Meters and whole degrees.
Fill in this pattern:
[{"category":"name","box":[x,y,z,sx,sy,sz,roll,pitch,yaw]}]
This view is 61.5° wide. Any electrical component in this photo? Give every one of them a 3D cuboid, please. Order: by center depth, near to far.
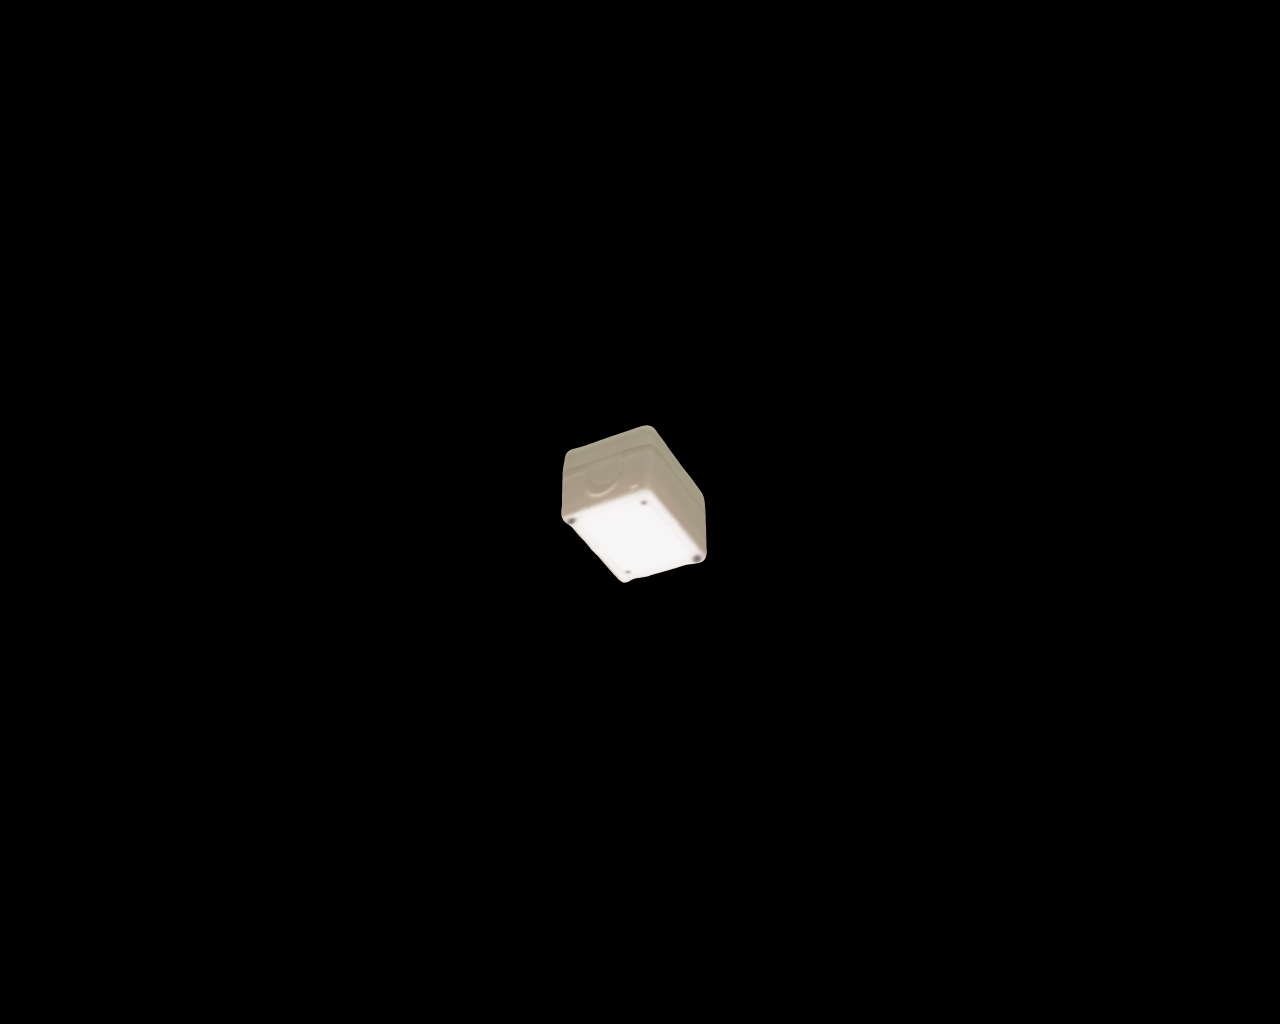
[{"category":"electrical component","box":[0.001,-0.003,0.650,0.061,0.061,0.096,-17,-41,21]}]
